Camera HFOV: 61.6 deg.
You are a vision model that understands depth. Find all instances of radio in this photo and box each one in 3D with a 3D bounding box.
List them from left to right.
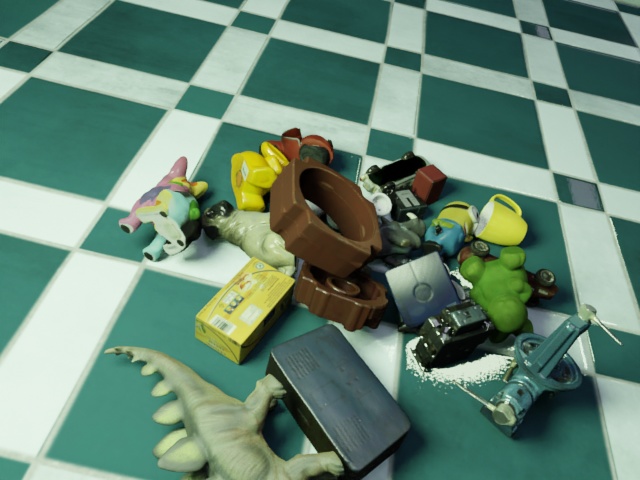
[{"bbox_3d":[0.027,0.250,0.848,0.131,0.073,0.230,-22,57,-30],"label":"radio"}]

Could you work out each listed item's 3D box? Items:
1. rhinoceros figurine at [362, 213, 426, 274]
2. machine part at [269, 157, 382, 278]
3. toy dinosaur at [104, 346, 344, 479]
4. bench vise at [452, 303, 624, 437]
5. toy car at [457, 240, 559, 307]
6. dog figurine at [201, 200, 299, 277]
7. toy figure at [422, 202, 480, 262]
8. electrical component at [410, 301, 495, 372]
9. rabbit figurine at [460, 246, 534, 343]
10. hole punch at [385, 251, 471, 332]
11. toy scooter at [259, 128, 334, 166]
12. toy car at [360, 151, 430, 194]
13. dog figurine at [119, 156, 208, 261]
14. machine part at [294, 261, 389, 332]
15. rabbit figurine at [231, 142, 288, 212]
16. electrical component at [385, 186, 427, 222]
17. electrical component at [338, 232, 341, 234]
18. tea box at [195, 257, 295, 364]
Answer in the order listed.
[{"bbox_3d":[0.137,0.004,1.111,0.190,0.073,0.112,-15,38,-20],"label":"rhinoceros figurine"},{"bbox_3d":[0.009,-0.041,0.977,0.201,0.087,0.201,28,36,-27],"label":"machine part"},{"bbox_3d":[-0.129,0.281,0.763,0.198,0.105,0.472,-32,56,-31],"label":"toy dinosaur"},{"bbox_3d":[0.357,0.201,0.867,0.223,0.240,0.129,-7,44,-40],"label":"bench vise"},{"bbox_3d":[0.375,0.072,1.084,0.202,0.089,0.053,26,47,10],"label":"toy car"},{"bbox_3d":[-0.139,0.004,1.038,0.191,0.121,0.172,-4,41,2],"label":"dog figurine"},{"bbox_3d":[0.278,-0.022,1.158,0.089,0.082,0.180,36,52,21],"label":"toy figure"},{"bbox_3d":[0.232,0.164,0.932,0.115,0.134,0.058,-14,54,-23],"label":"electrical component"},{"bbox_3d":[0.330,0.117,0.983,0.121,0.158,0.170,-10,24,16],"label":"rabbit figurine"},{"bbox_3d":[0.186,0.091,0.967,0.142,0.092,0.116,-23,61,9],"label":"hole punch"},{"bbox_3d":[-0.042,-0.220,1.266,0.184,0.075,0.135,9,31,19],"label":"toy scooter"},{"bbox_3d":[0.183,-0.153,1.279,0.202,0.056,0.074,-24,62,-29],"label":"toy car"},{"bbox_3d":[-0.273,-0.077,1.034,0.192,0.108,0.219,-17,35,35],"label":"dog figurine"},{"bbox_3d":[0.037,0.095,0.964,0.179,0.056,0.179,18,18,-6],"label":"machine part"},{"bbox_3d":[-0.103,-0.134,1.172,0.173,0.121,0.162,0,35,-25],"label":"rabbit figurine"},{"bbox_3d":[0.197,-0.064,1.202,0.075,0.047,0.119,-8,48,-19],"label":"electrical component"},{"bbox_3d":[-0.002,-0.003,1.116,0.094,0.021,0.063,10,46,-4],"label":"electrical component"},{"bbox_3d":[-0.128,0.119,0.938,0.098,0.068,0.169,30,47,15],"label":"tea box"}]
